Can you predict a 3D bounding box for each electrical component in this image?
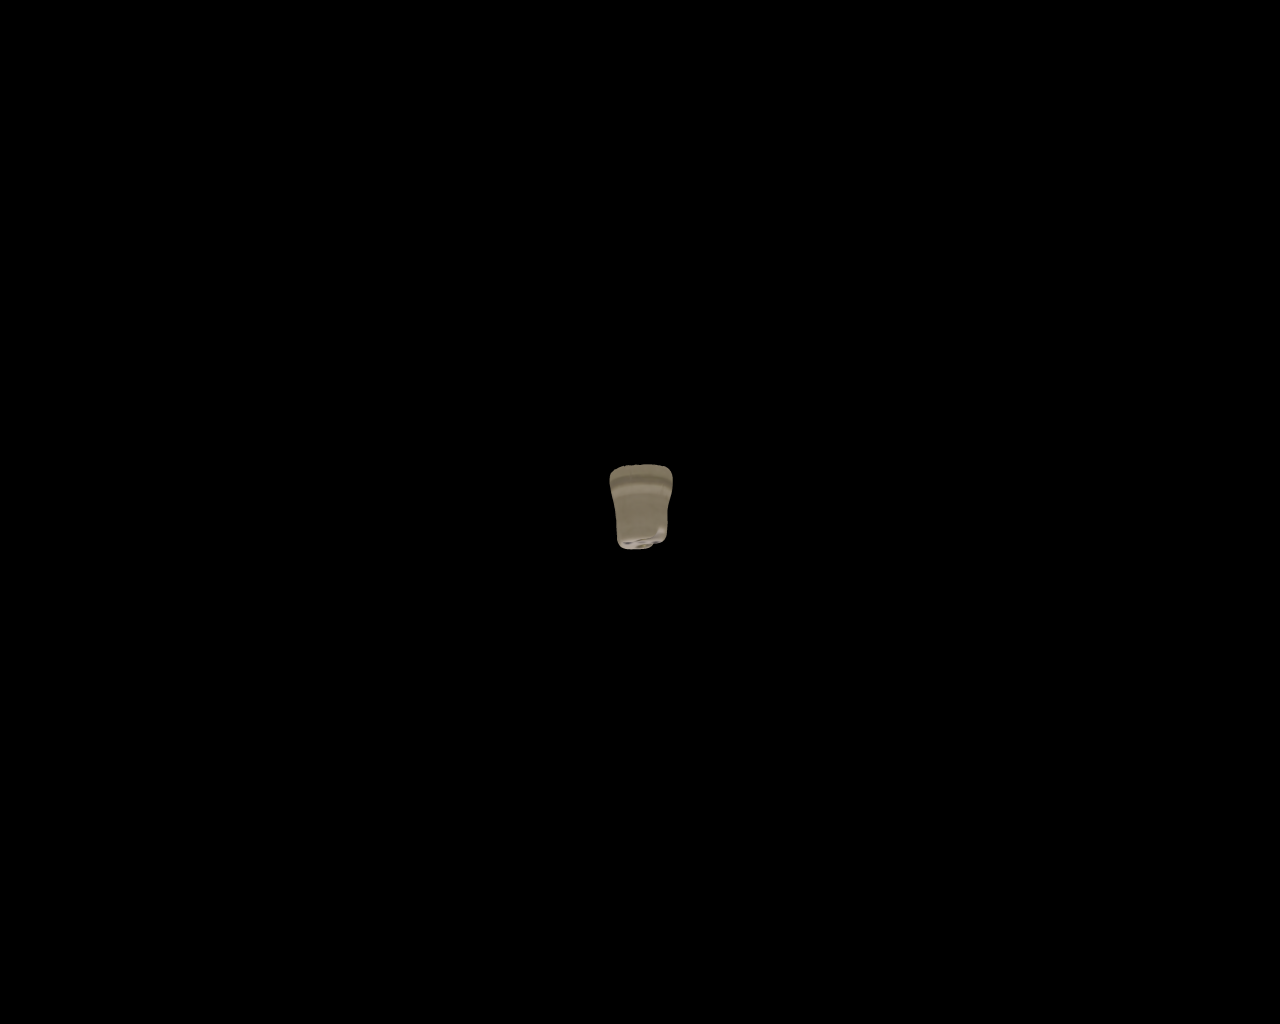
[{"bbox_3d":[0.001,-0.003,0.650,0.040,0.046,0.040,0,-15,0],"label":"electrical component"}]
